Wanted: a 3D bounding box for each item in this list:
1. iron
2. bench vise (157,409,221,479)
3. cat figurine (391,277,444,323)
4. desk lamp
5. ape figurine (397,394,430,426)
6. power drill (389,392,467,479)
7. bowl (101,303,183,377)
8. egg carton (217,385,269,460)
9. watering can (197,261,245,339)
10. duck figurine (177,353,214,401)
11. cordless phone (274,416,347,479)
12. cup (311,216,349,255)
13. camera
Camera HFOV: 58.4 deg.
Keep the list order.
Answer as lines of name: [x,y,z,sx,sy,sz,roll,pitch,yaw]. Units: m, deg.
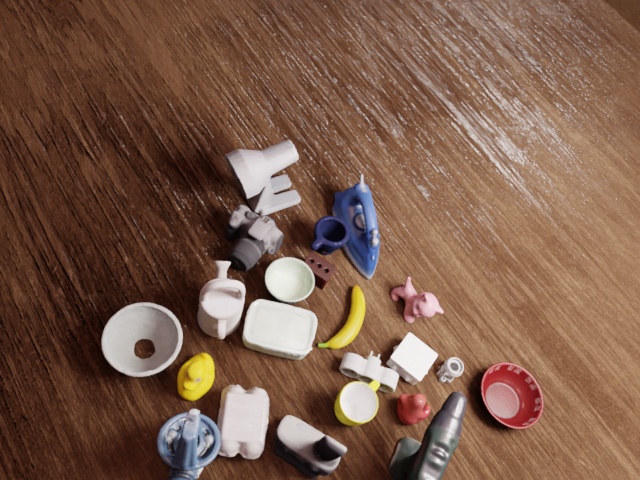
iron: [0.117,-0.040,1.500,0.119,0.141,0.258,-5,61,-17]
bench vise: [-0.242,0.413,1.082,0.122,0.219,0.207,-5,61,-17]
cat figurine: [0.246,0.149,1.433,0.067,0.117,0.127,-22,67,-25]
desk lamp: [-0.142,-0.163,1.462,0.204,0.213,0.117,-22,67,-25]
ape figurine: [0.215,0.377,1.302,0.077,0.092,0.076,43,59,13]
power drill: [0.221,0.441,1.195,0.075,0.208,0.230,28,57,3]
bowl: [-0.384,0.226,1.245,0.167,0.074,0.167,7,58,-11]
egg carton: [-0.163,0.384,1.211,0.107,0.069,0.150,8,58,-10]
watering can: [-0.221,0.129,1.276,0.101,0.194,0.172,-18,66,-24]
duck figurine: [-0.266,0.286,1.233,0.077,0.086,0.104,23,56,0]
cordless phone: [-0.016,0.408,1.166,0.147,0.185,0.094,29,57,4]
cup: [0.014,0.005,1.472,0.091,0.095,0.118,42,59,12]
camera: [-0.180,-0.002,1.422,0.143,0.101,0.137,32,57,6]
